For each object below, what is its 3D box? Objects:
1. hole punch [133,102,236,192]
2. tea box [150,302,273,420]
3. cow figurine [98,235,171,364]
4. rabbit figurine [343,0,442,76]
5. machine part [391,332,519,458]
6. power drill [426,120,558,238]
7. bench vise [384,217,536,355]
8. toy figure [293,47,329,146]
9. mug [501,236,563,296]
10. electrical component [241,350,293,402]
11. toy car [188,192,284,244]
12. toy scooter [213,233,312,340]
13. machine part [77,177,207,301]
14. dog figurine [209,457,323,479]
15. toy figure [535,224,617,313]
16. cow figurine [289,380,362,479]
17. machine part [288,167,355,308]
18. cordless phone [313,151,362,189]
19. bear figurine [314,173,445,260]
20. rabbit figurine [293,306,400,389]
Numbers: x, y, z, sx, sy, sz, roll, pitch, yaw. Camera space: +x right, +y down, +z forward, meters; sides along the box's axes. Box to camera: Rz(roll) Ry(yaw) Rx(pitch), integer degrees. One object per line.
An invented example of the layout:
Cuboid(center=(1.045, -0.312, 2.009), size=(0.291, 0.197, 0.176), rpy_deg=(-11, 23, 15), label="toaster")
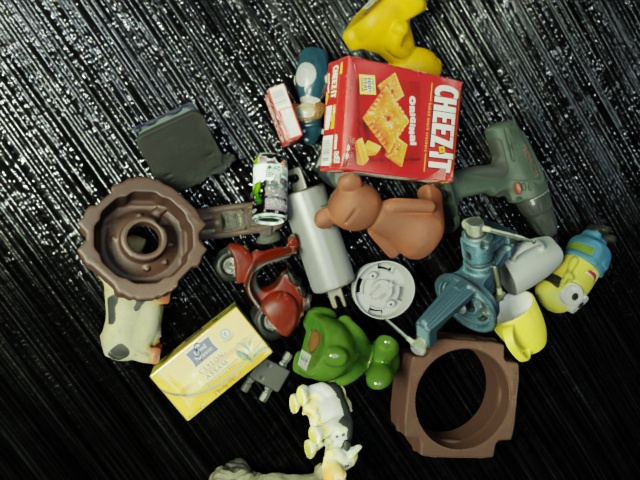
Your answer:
Cuboid(center=(-0.222, -0.145, 0.846), size=(0.142, 0.092, 0.115), rpy_deg=(-28, 126, -12), label="hole punch")
Cuboid(center=(-0.172, 0.190, 0.860), size=(0.169, 0.068, 0.098), rpy_deg=(-40, 98, -7), label="tea box")
Cuboid(center=(-0.296, 0.089, 0.830), size=(0.127, 0.085, 0.194), rpy_deg=(7, 91, -17), label="cow figurine")
Cuboid(center=(0.131, -0.313, 0.889), size=(0.173, 0.122, 0.162), rpy_deg=(40, 86, -28), label="rabbit figurine")
Cuboid(center=(0.230, 0.263, 0.930), size=(0.201, 0.087, 0.201), rpy_deg=(5, 89, -11), label="machine part")
Cuboid(center=(0.304, -0.080, 0.940), size=(0.207, 0.086, 0.231), rpy_deg=(-19, 98, -5), label="power drill")
Cuboid(center=(0.226, 0.083, 0.856), size=(0.240, 0.223, 0.129), rpy_deg=(-39, 55, -22), label="bench vise")
Cuboid(center=(-0.017, -0.236, 0.888), size=(0.058, 0.064, 0.154), rpy_deg=(7, 86, -35), label="toy figure")
Cuboid(center=(0.366, 0.031, 0.939), size=(0.107, 0.081, 0.109), rpy_deg=(-26, 138, -5), label="mug")
Cuboid(center=(-0.088, 0.221, 0.900), size=(0.063, 0.021, 0.094), rpy_deg=(32, 86, -9), label="electrical component")
Cuboid(center=(-0.156, -0.029, 0.868), size=(0.202, 0.053, 0.089), rpy_deg=(-7, 95, -12), label="toy car")
Cuboid(center=(-0.071, 0.065, 0.863), size=(0.135, 0.075, 0.183), rpy_deg=(-33, 106, -2), label="toy scooter")
Cuboid(center=(-0.256, 0.000, 0.780), size=(0.179, 0.056, 0.179), rpy_deg=(5, 76, -22), label="machine part")
Cuboid(center=(-0.075, 0.415, 0.836), size=(0.190, 0.172, 0.121), rpy_deg=(12, 78, -18), label="dog figurine")
Cuboid(center=(0.464, 0.054, 0.973), size=(0.082, 0.089, 0.180), rpy_deg=(38, 76, -8), label="toy figure")
Cuboid(center=(0.022, 0.309, 0.866), size=(0.098, 0.068, 0.167), rpy_deg=(-5, 52, -28), label="cow figurine")
Cuboid(center=(-0.002, -0.003, 0.884), size=(0.079, 0.079, 0.243), rpy_deg=(-18, 94, -10), label="machine part")
Cuboid(center=(0.095, -0.133, 0.900), size=(0.184, 0.089, 0.146), rpy_deg=(23, 87, -15), label="cordless phone")
Cuboid(center=(0.096, -0.046, 0.856), size=(0.196, 0.132, 0.120), rpy_deg=(23, 120, -11), label="bear figurine")
Cuboid(center=(0.066, 0.181, 0.877), size=(0.170, 0.159, 0.121), rpy_deg=(16, 78, -26), label="rabbit figurine")
